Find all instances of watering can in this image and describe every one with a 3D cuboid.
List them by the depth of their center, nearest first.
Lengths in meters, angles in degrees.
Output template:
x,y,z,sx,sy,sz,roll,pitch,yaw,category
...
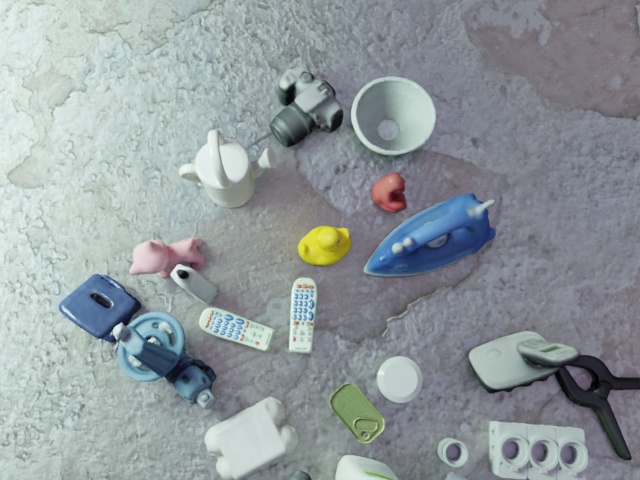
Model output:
x,y,z,sx,sy,sz,roll,pitch,yaw,category
-0.169,-0.138,1.051,0.173,0.194,0.101,-28,78,-8,watering can

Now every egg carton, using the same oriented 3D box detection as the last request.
x,y,z,sx,sy,sz,roll,pitch,yaw,category
-0.117,0.349,0.995,0.150,0.069,0.107,-27,78,-8,egg carton

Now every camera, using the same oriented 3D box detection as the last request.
x,y,z,sx,sy,sz,roll,pitch,yaw,category
-0.043,-0.262,1.133,0.137,0.101,0.143,-41,80,-10,camera

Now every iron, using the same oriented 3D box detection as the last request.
x,y,z,sx,sy,sz,roll,pitch,yaw,category
0.203,-0.006,1.053,0.258,0.141,0.118,-25,78,-7,iron

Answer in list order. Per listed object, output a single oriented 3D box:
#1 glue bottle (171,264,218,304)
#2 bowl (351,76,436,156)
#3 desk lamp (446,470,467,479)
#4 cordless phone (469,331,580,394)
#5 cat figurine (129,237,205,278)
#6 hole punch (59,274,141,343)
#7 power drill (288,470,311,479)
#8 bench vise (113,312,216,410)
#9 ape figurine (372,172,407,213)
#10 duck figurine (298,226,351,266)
x,y,z,sx,sy,sz,roll,pitch,yaw,category
-0.229,0.071,1.008,0.078,0.173,0.037,31,77,7,glue bottle
0.143,-0.236,1.144,0.167,0.075,0.167,0,76,-1,bowl
0.247,0.455,0.902,0.203,0.213,0.118,28,77,6,desk lamp
0.348,0.207,0.981,0.147,0.185,0.094,-20,77,-6,cordless phone
-0.283,0.026,1.047,0.128,0.118,0.067,-19,77,-6,cat figurine
-0.396,0.118,1.035,0.108,0.091,0.101,33,78,7,hole punch
-0.031,0.470,0.895,0.075,0.208,0.229,-2,76,-1,power drill
-0.253,0.191,0.954,0.207,0.220,0.121,24,77,5,bench vise
0.140,-0.098,1.100,0.076,0.092,0.078,15,76,3,ape figurine
0.010,0.004,1.075,0.104,0.086,0.077,-15,77,-5,duck figurine
